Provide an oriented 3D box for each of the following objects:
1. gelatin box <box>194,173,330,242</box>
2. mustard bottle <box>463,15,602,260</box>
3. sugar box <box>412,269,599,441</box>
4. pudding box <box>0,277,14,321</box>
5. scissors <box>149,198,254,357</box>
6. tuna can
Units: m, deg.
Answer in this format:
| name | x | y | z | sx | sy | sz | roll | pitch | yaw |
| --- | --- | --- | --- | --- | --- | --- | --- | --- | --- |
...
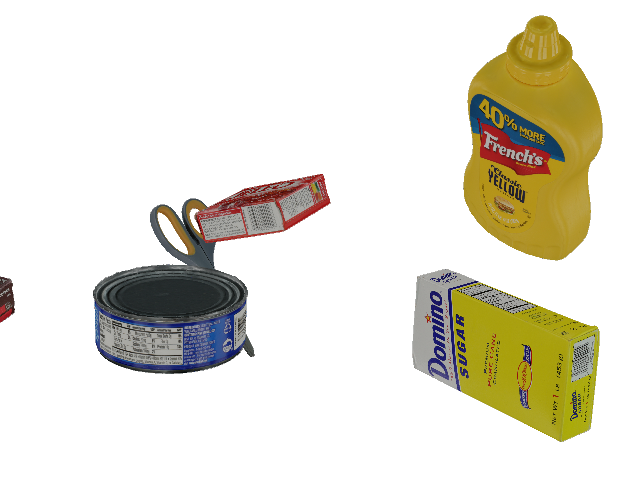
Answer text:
| name | x | y | z | sx | sy | sz | roll | pitch | yaw |
| --- | --- | --- | --- | --- | --- | --- | --- | --- | --- |
| gelatin box | -0.048 | -0.027 | 0.889 | 0.089 | 0.030 | 0.073 | -8 | 15 | 36 |
| mustard bottle | 0.144 | -0.073 | 0.727 | 0.058 | 0.191 | 0.096 | -38 | 57 | -22 |
| sugar box | 0.153 | 0.094 | 0.914 | 0.048 | 0.093 | 0.177 | -13 | 22 | -39 |
| pudding box | -0.331 | 0.055 | 0.900 | 0.114 | 0.039 | 0.089 | 10 | 26 | 20 |
| scissors | -0.120 | 0.032 | 1.239 | 0.016 | 0.201 | 0.096 | -29 | 15 | 40 |
| tuna can | -0.084 | 0.043 | 0.600 | 0.086 | 0.034 | 0.086 | 2 | 18 | -1 |
